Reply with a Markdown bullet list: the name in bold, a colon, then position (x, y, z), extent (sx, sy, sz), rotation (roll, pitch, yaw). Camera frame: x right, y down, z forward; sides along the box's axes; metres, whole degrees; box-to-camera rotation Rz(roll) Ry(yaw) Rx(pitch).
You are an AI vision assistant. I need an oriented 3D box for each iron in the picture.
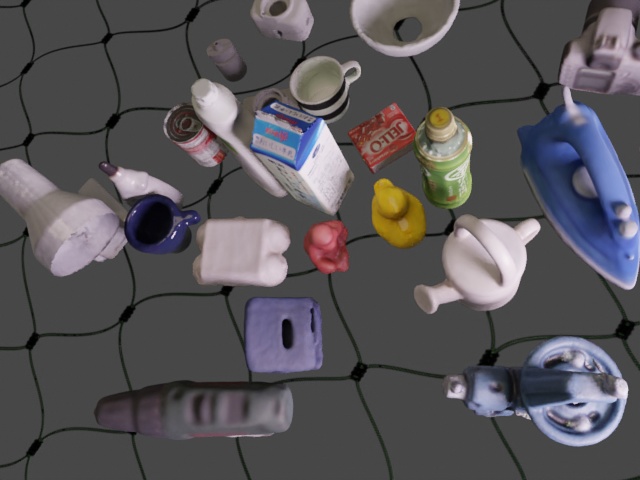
- **iron**: position (0.351, -0.069, 0.729), extent (0.118, 0.142, 0.258), rotation (-22, 70, 8)

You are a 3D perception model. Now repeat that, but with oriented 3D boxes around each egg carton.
- **egg carton**: position (-0.118, 0.019, 0.864), extent (0.150, 0.069, 0.107), rotation (-1, 74, 14)

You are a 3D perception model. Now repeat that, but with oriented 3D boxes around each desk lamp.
- **desk lamp**: position (-0.379, -0.033, 0.869), extent (0.202, 0.214, 0.118), rotation (40, 87, 21)

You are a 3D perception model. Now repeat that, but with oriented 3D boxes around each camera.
- **camera**: position (0.419, -0.285, 0.794), extent (0.143, 0.101, 0.137), rotation (13, 78, 18)

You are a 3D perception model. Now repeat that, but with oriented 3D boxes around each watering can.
- **watering can**: position (0.198, 0.031, 0.712), extent (0.100, 0.194, 0.173), rotation (31, 84, 21)

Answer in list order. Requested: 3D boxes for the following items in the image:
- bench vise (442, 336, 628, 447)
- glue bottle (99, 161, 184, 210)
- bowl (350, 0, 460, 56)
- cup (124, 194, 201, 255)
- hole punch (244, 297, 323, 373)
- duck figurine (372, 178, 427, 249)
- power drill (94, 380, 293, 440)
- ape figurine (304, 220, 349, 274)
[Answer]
- **bench vise**: position (0.249, 0.179, 0.642), extent (0.207, 0.220, 0.121), rotation (-19, 70, 9)
- **glue bottle**: position (-0.282, -0.083, 0.880), extent (0.078, 0.173, 0.037), rotation (-6, 73, 13)
- **bowl**: position (0.135, -0.352, 0.901), extent (0.167, 0.075, 0.167), rotation (-4, 74, 14)
- **cup**: position (-0.228, -0.018, 0.889), extent (0.117, 0.095, 0.091), rotation (-12, 72, 11)
- **hole punch**: position (-0.050, 0.131, 0.803), extent (0.101, 0.091, 0.108), rotation (-7, 73, 13)
- **duck figurine**: position (0.108, -0.041, 0.814), extent (0.077, 0.086, 0.104), rotation (-28, 69, 5)
- **power drill**: position (-0.135, 0.219, 0.737), extent (0.229, 0.209, 0.075), rotation (-7, 73, 13)
- **ape figurine**: position (0.008, 0.003, 0.824), extent (0.076, 0.092, 0.078), rotation (32, 85, 21)
